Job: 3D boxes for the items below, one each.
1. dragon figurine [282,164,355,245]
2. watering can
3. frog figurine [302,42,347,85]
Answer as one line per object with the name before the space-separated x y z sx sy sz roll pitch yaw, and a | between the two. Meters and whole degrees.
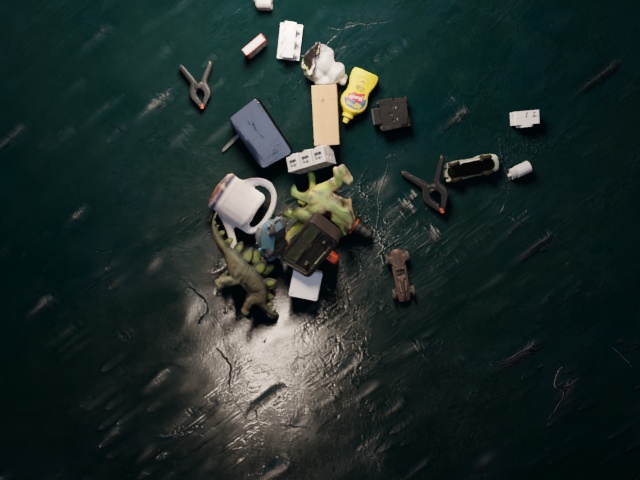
dragon figurine | 0.006 -0.092 1.826 0.244 0.403 0.124 26 26 18
watering can | -0.308 -0.094 1.874 0.224 0.344 0.105 35 15 -6
frog figurine | 0.021 -0.607 1.811 0.159 0.138 0.122 14 -12 -39
